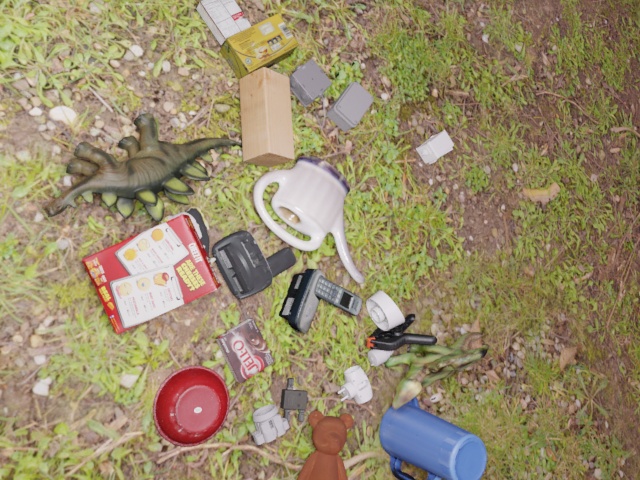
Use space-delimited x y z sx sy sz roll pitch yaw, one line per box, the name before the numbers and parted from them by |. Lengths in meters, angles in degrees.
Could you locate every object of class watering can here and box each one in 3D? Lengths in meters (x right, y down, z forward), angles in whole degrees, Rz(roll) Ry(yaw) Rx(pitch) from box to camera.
watering can | 0.004 -0.063 1.243 0.345 0.103 0.228 36 65 -15

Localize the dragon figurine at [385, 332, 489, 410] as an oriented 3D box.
dragon figurine | 0.318 0.296 1.258 0.414 0.240 0.122 -22 87 -27
